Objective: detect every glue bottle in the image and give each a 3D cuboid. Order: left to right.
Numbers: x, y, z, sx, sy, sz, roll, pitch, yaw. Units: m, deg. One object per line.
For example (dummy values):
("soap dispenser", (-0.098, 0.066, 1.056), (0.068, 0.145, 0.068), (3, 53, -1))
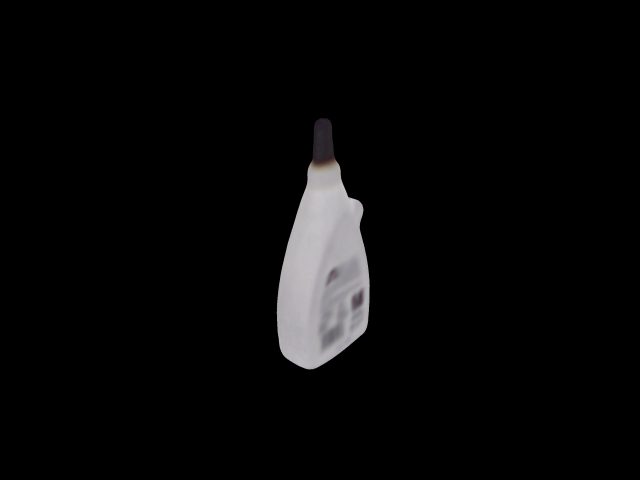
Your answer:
("glue bottle", (0.004, 0.001, 0.400), (0.037, 0.173, 0.078), (20, 32, 36))
